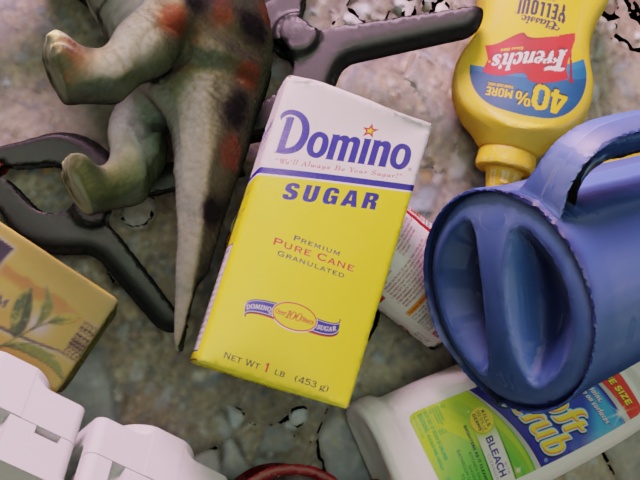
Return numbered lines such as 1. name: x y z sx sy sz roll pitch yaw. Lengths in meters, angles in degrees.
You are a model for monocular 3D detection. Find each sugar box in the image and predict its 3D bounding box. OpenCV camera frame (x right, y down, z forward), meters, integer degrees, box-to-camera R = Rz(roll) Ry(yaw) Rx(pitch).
1. sugar box: -0.004 0.001 0.622 0.093 0.048 0.176 18 82 -9

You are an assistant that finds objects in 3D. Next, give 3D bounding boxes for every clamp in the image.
1. clamp: -0.018 -0.145 0.724 0.210 0.036 0.164 -39 79 -5
2. clamp: -0.136 -0.029 0.692 0.171 0.039 0.120 29 78 -6

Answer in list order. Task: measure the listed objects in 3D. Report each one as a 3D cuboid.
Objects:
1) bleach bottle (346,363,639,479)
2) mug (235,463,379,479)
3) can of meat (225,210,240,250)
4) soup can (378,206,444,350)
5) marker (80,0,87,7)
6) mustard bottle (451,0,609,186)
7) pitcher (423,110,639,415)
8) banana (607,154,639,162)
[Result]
1. bleach bottle: 0.150 0.105 0.718 0.250 0.068 0.102 -23 87 -14
2. mug: -0.013 0.179 0.669 0.117 0.081 0.093 -25 88 -12
3. can of meat: -0.017 -0.021 0.690 0.057 0.084 0.102 33 79 -5
4. soup can: 0.055 0.017 0.707 0.102 0.068 0.068 38 78 -5
5. marker: -0.135 -0.149 0.716 0.121 0.020 0.020 43 78 -3
6. mustard bottle: 0.143 -0.120 0.743 0.096 0.058 0.191 13 82 1
7. pitcher: 0.196 0.000 0.659 0.242 0.149 0.145 -17 86 -33
8. banana: 0.172 -0.011 0.747 0.197 0.037 0.069 -37 91 -12
